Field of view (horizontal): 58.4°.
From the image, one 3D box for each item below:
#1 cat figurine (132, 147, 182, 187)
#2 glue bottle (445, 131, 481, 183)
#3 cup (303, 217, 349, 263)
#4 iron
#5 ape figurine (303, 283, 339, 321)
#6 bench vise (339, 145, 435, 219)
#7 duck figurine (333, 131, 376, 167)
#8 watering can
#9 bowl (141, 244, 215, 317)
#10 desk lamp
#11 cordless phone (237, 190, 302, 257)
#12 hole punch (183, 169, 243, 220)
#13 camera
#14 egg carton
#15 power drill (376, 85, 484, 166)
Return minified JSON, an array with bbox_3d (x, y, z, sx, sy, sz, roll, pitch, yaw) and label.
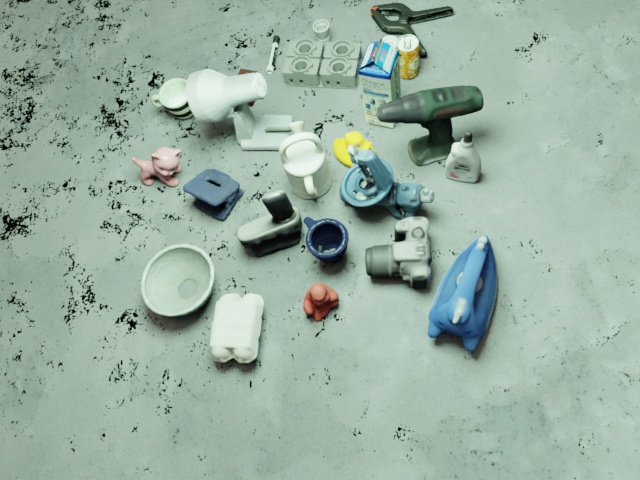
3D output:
[{"bbox_3d":[-0.386,-0.184,1.374,0.127,0.118,0.067,2,67,10],"label":"cat figurine"},{"bbox_3d":[0.310,-0.182,1.228,0.078,0.173,0.037,9,68,13],"label":"glue bottle"},{"bbox_3d":[0.011,0.004,1.238,0.092,0.095,0.117,-44,67,-10],"label":"cup"},{"bbox_3d":[0.297,0.078,1.133,0.118,0.142,0.258,17,70,16],"label":"iron"},{"bbox_3d":[-0.001,0.119,1.191,0.077,0.092,0.076,-7,65,7],"label":"ape figurine"},{"bbox_3d":[0.135,-0.134,1.210,0.207,0.220,0.121,-3,66,8],"label":"bench vise"},{"bbox_3d":[0.078,-0.220,1.331,0.104,0.086,0.077,21,71,17],"label":"duck figurine"},{"bbox_3d":[-0.039,-0.184,1.274,0.101,0.194,0.172,-34,65,-6],"label":"watering can"},{"bbox_3d":[-0.302,0.097,1.260,0.167,0.075,0.167,-3,66,8],"label":"bowl"},{"bbox_3d":[-0.185,-0.312,1.344,0.203,0.214,0.118,2,67,10],"label":"desk lamp"},{"bbox_3d":[-0.119,-0.049,1.233,0.147,0.185,0.094,-23,65,-1],"label":"cordless phone"},{"bbox_3d":[-0.249,-0.119,1.337,0.108,0.091,0.101,26,73,19],"label":"hole punch"},{"bbox_3d":[0.163,0.024,1.201,0.136,0.101,0.143,-3,66,8],"label":"camera"},{"bbox_3d":[-0.174,0.185,1.203,0.107,0.069,0.150,0,66,9],"label":"egg carton"},{"bbox_3d":[0.238,-0.253,1.251,0.229,0.209,0.075,-18,65,1],"label":"power drill"}]
